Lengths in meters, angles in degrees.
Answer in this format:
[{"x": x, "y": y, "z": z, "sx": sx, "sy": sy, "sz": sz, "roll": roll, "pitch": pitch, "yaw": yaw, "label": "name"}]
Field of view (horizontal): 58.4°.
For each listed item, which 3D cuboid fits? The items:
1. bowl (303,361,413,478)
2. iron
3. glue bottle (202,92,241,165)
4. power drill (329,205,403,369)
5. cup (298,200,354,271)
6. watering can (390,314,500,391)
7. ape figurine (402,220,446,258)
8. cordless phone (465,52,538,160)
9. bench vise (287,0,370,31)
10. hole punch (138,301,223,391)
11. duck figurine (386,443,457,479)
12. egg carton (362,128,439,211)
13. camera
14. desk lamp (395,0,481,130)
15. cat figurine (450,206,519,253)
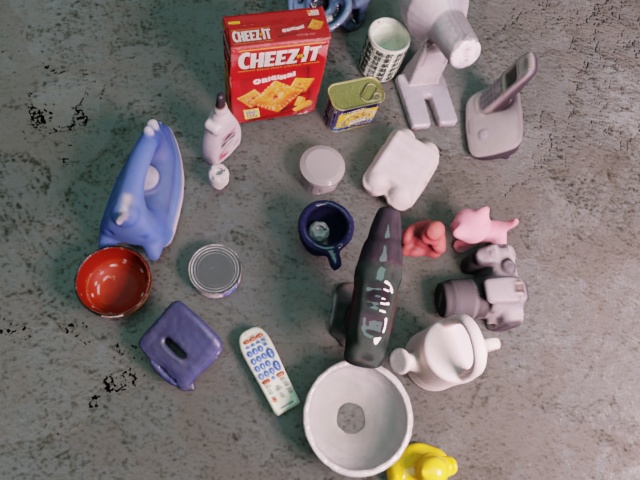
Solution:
[{"x": 0.053, "y": 0.272, "z": 0.873, "sx": 0.167, "sy": 0.074, "sz": 0.167, "roll": 3, "pitch": 70, "yaw": -8, "label": "bowl"}, {"x": -0.283, "y": -0.106, "z": 0.923, "sx": 0.118, "sy": 0.141, "sz": 0.258, "roll": 9, "pitch": 69, "yaw": -5, "label": "iron"}, {"x": -0.165, "y": -0.192, "z": 0.956, "sx": 0.037, "sy": 0.173, "sz": 0.078, "roll": 35, "pitch": 69, "yaw": 5, "label": "glue bottle"}, {"x": 0.070, "y": 0.085, "z": 0.872, "sx": 0.075, "sy": 0.208, "sz": 0.230, "roll": 10, "pitch": 69, "yaw": -5, "label": "power drill"}, {"x": 0.009, "y": 0.003, "z": 0.953, "sx": 0.092, "sy": 0.095, "sz": 0.117, "roll": -12, "pitch": 72, "yaw": -13, "label": "cup"}, {"x": 0.193, "y": 0.173, "z": 0.867, "sx": 0.173, "sy": 0.194, "sz": 0.101, "roll": -30, "pitch": 77, "yaw": -17, "label": "watering can"}, {"x": 0.186, "y": -0.007, "z": 0.986, "sx": 0.078, "sy": 0.092, "sz": 0.076, "roll": 40, "pitch": 70, "yaw": 7, "label": "ape figurine"}, {"x": 0.339, "y": -0.241, "z": 1.045, "sx": 0.094, "sy": 0.185, "sz": 0.147, "roll": 2, "pitch": 70, "yaw": -8, "label": "cordless phone"}, {"x": 0.023, "y": -0.474, "z": 1.062, "sx": 0.121, "sy": 0.219, "sz": 0.208, "roll": 38, "pitch": 69, "yaw": 6, "label": "bench vise"}, {"x": -0.209, "y": 0.162, "z": 0.864, "sx": 0.108, "sy": 0.091, "sz": 0.101, "roll": 41, "pitch": 70, "yaw": 7, "label": "hole punch"}, {"x": 0.155, "y": 0.345, "z": 0.857, "sx": 0.105, "sy": 0.086, "sz": 0.077, "roll": -7, "pitch": 71, "yaw": -11, "label": "duck figurine"}, {"x": 0.148, "y": -0.128, "z": 1.036, "sx": 0.107, "sy": 0.069, "sz": 0.150, "roll": 31, "pitch": 69, "yaw": 3, "label": "egg carton"}, {"x": 0.267, "y": 0.079, "z": 0.962, "sx": 0.137, "sy": 0.100, "sz": 0.143, "roll": -2, "pitch": 70, "yaw": -9, "label": "camera"}, {"x": 0.216, "y": -0.345, "z": 1.049, "sx": 0.118, "sy": 0.213, "sz": 0.203, "roll": -11, "pitch": 72, "yaw": -12, "label": "desk lamp"}, {"x": 0.279, "y": -0.023, "z": 0.992, "sx": 0.128, "sy": 0.117, "sz": 0.067, "roll": -1, "pitch": 70, "yaw": -9, "label": "cat figurine"}]
